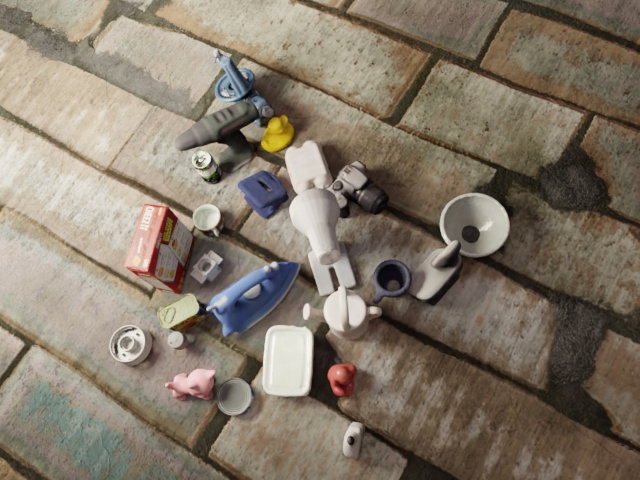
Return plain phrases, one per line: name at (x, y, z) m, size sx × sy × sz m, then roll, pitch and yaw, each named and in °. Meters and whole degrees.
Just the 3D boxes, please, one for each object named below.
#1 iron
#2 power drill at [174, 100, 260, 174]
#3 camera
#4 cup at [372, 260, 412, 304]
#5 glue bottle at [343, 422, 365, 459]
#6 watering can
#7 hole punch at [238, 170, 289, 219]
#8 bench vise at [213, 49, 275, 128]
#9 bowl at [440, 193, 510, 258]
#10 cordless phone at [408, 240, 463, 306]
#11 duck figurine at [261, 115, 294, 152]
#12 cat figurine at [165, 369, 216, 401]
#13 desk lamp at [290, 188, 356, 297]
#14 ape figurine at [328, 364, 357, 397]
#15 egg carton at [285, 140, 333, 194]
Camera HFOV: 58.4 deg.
iron at (-0.162, 0.115, 1.395) m, size 0.258 × 0.141 × 0.118 m, roll -38°, pitch 70°, yaw -7°
power drill at (-0.253, -0.263, 1.505) m, size 0.230 × 0.208 × 0.075 m, roll -37°, pitch 70°, yaw -6°
camera at (0.097, -0.118, 1.468) m, size 0.136 × 0.101 × 0.143 m, roll 39°, pitch 79°, yaw 18°
cup at (0.167, 0.114, 1.380) m, size 0.091 × 0.095 × 0.118 m, roll 34°, pitch 78°, yaw 17°
glue bottle at (0.071, 0.433, 1.237) m, size 0.037 × 0.173 × 0.078 m, roll 10°, pitch 72°, yaw 11°
watering can at (0.052, 0.168, 1.322) m, size 0.173 × 0.194 × 0.101 m, roll -24°, pitch 69°, yaw -1°
hole punch at (-0.149, -0.131, 1.508) m, size 0.101 × 0.091 × 0.108 m, roll -44°, pitch 71°, yaw -9°
bench vise at (-0.203, -0.419, 1.548) m, size 0.207 × 0.220 × 0.121 m, roll 22°, pitch 75°, yaw 14°
bowl at (0.378, -0.028, 1.415) m, size 0.167 × 0.075 × 0.167 m, roll -2°, pitch 70°, yaw 6°
cordless phone at (0.270, 0.069, 1.335) m, size 0.094 × 0.185 × 0.148 m, roll 36°, pitch 79°, yaw 18°
duck figurine at (-0.121, -0.298, 1.566) m, size 0.077 × 0.086 × 0.104 m, roll 41°, pitch 80°, yaw 18°
cat figurine at (-0.299, 0.339, 1.346) m, size 0.127 × 0.118 × 0.067 m, roll -5°, pitch 70°, yaw 5°
desk lamp at (0.013, 0.005, 1.374) m, size 0.118 × 0.214 × 0.203 m, roll -18°, pitch 69°, yaw 1°
ape figurine at (0.052, 0.318, 1.323) m, size 0.078 × 0.092 × 0.076 m, roll -44°, pitch 71°, yaw -9°
egg carton at (-0.032, -0.191, 1.526) m, size 0.107 × 0.069 × 0.150 m, roll -20°, pitch 69°, yaw 0°
